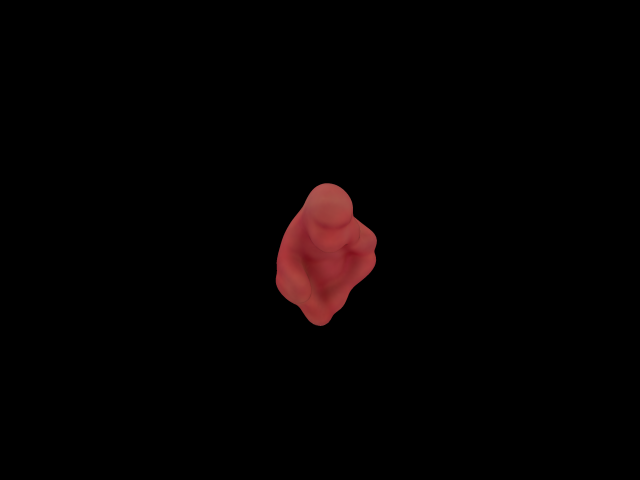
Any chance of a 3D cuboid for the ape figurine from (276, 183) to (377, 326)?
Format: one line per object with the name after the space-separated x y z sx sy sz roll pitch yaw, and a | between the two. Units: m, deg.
0.004 0.001 0.400 0.078 0.092 0.076 -11 47 -11 | ape figurine
